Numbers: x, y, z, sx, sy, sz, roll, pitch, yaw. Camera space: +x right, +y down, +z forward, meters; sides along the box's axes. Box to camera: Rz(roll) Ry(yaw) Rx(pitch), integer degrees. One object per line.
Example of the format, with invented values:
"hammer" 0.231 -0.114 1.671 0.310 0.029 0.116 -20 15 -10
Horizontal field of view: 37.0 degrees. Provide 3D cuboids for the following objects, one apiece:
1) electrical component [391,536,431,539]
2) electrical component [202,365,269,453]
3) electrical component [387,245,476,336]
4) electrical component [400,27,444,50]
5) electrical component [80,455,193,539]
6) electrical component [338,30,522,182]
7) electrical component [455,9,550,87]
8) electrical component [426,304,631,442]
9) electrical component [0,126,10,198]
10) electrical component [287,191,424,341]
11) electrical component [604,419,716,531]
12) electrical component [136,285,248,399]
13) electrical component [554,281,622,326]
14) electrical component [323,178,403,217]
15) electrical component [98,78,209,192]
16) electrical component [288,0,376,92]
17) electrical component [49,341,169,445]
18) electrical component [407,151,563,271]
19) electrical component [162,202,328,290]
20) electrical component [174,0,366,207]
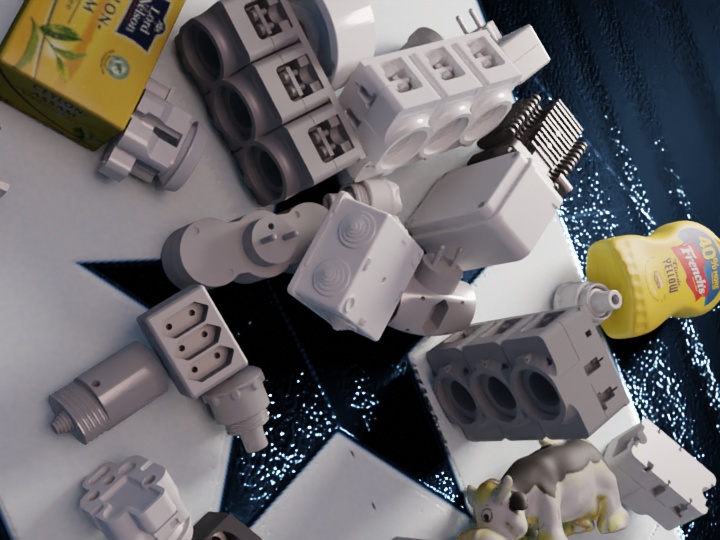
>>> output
"electrical component" 0.022 0.254 0.839 0.089 0.056 0.050 -36 101 -31
"electrical component" -0.088 0.105 0.804 0.048 0.048 0.062 -27 103 -33
"electrical component" 0.061 0.013 0.898 0.077 0.043 0.079 7 122 -31
"electrical component" 0.050 -0.184 0.943 0.046 0.040 0.040 -46 106 -23
"electrical component" -0.150 0.169 0.739 0.058 0.078 0.057 -42 123 -30
"electrical component" 0.053 -0.133 0.888 0.150 0.089 0.061 -23 69 -39
"electrical component" 0.111 -0.196 0.957 0.047 0.083 0.075 -39 103 -31
"electrical component" 0.130 0.089 0.880 0.062 0.150 0.089 -32 99 -33
"electrical component" -0.274 -0.077 0.719 0.081 0.042 0.063 26 67 -27
"electrical component" 0.000 0.000 0.832 0.099 0.048 0.100 -62 151 -8
"electrical component" 0.273 0.192 0.999 0.089 0.055 0.050 40 46 -3
"electrical component" -0.125 0.050 0.771 0.047 0.077 0.065 -32 100 -19
"electrical component" 0.214 0.031 0.995 0.048 0.062 0.048 6 79 -31
"electrical component" 0.000 -0.054 0.887 0.062 0.043 0.043 -3 83 -31
"electrical component" -0.149 -0.094 0.792 0.057 0.058 0.078 30 67 -22
"electrical component" -0.035 -0.192 0.853 0.060 0.108 0.108 -29 97 -38
"electrical component" -0.179 0.088 0.749 0.081 0.043 0.043 -34 100 -32
"electrical component" 0.103 -0.048 0.909 0.057 0.113 0.078 47 61 -20
"electrical component" -0.073 -0.020 0.816 0.138 0.074 0.052 -11 88 -33
"electrical component" -0.074 -0.131 0.825 0.062 0.089 0.150 -32 99 -32
